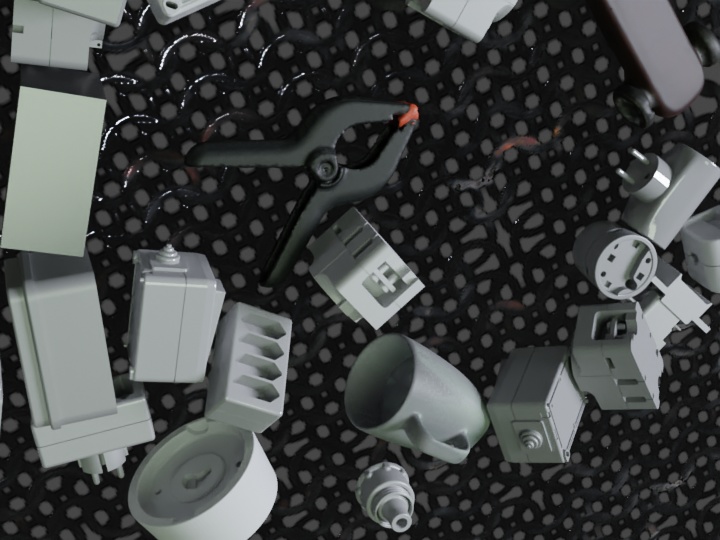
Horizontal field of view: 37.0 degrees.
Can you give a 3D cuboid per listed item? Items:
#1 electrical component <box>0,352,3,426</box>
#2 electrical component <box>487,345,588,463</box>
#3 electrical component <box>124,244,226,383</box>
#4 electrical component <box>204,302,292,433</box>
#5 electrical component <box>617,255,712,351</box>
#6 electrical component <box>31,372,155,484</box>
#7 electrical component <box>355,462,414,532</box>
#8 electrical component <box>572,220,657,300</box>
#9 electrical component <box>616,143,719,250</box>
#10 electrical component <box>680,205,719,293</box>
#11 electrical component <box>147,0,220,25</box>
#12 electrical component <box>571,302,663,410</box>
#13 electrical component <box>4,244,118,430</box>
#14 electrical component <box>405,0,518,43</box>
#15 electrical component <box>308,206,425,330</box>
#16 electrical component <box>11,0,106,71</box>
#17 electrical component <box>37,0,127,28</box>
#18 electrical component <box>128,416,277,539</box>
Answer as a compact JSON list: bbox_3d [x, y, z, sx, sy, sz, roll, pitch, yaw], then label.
[{"bbox_3d":[-0.280,0.102,0.742,0.056,0.108,0.108,3,110,-21],"label":"electrical component"},{"bbox_3d":[0.141,0.113,0.879,0.061,0.096,0.061,-5,120,29],"label":"electrical component"},{"bbox_3d":[-0.134,0.027,0.781,0.061,0.061,0.096,4,110,-18],"label":"electrical component"},{"bbox_3d":[-0.092,0.081,0.815,0.047,0.083,0.076,20,142,-23],"label":"electrical component"},{"bbox_3d":[0.253,0.030,0.912,0.081,0.042,0.063,38,100,-25],"label":"electrical component"},{"bbox_3d":[-0.197,0.128,0.811,0.083,0.047,0.075,-13,114,-11],"label":"electrical component"},{"bbox_3d":[0.025,0.193,0.896,0.048,0.062,0.048,-6,113,-15],"label":"electrical component"},{"bbox_3d":[0.206,-0.010,0.878,0.055,0.047,0.055,-6,112,-15],"label":"electrical component"},{"bbox_3d":[0.239,-0.068,0.866,0.079,0.044,0.077,31,100,-25],"label":"electrical component"},{"bbox_3d":[0.324,-0.022,0.905,0.095,0.053,0.059,-23,116,-7],"label":"electrical component"},{"bbox_3d":[-0.100,-0.207,0.697,0.096,0.061,0.061,-28,103,-11],"label":"electrical component"},{"bbox_3d":[0.209,0.072,0.883,0.056,0.050,0.089,-5,139,29],"label":"electrical component"},{"bbox_3d":[-0.211,0.046,0.757,0.057,0.078,0.113,-11,114,-16],"label":"electrical component"},{"bbox_3d":[0.082,-0.212,0.758,0.056,0.050,0.089,24,102,-24],"label":"electrical component"},{"bbox_3d":[0.000,0.000,0.796,0.056,0.089,0.050,-42,116,3],"label":"electrical component"},{"bbox_3d":[-0.192,-0.177,0.689,0.056,0.050,0.089,4,109,-18],"label":"electrical component"},{"bbox_3d":[-0.156,-0.189,0.629,0.047,0.065,0.076,14,105,-21],"label":"electrical component"},{"bbox_3d":[-0.115,0.170,0.822,0.108,0.108,0.060,-31,122,-3],"label":"electrical component"}]
